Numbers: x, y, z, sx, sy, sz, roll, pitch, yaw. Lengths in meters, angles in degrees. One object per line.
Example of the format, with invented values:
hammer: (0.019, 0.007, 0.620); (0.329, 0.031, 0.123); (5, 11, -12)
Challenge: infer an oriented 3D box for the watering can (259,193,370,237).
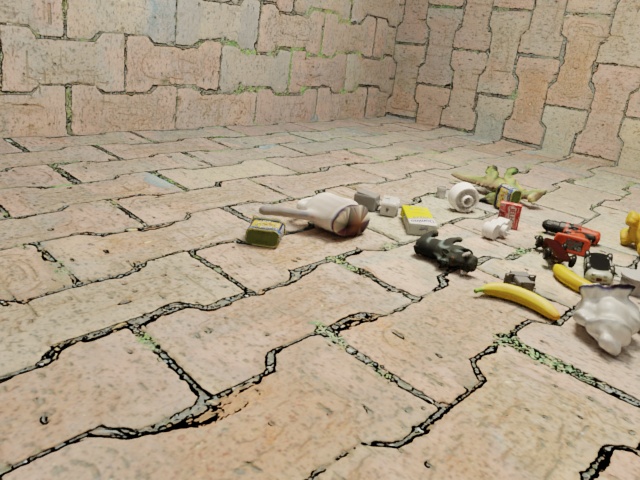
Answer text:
watering can: (0.005, -0.079, 1.570); (0.350, 0.102, 0.226); (-13, 28, -41)

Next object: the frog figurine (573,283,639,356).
frog figurine: (0.624, 0.181, 1.113); (0.137, 0.120, 0.163); (13, 56, -4)

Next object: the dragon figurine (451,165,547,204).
dragon figurine: (0.722, -0.215, 2.139); (0.411, 0.120, 0.247); (7, 27, 27)
